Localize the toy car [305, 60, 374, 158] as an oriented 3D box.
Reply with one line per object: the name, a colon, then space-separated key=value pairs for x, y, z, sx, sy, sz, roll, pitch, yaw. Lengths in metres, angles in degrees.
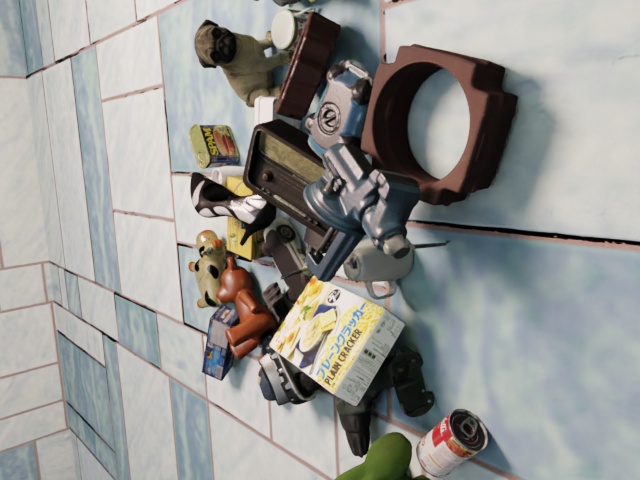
toy car: x=0.052 y=-0.205 z=0.877 sx=0.109 sy=0.103 sz=0.161 roll=40 pitch=122 yaw=33

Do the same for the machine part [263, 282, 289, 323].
machine part: x=-0.091 y=0.128 z=1.126 sx=0.138 sy=0.039 sz=0.084 roll=84 pitch=168 yaw=-73

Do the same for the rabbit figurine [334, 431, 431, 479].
rabbit figurine: x=0.101 y=0.389 z=0.895 sx=0.121 sy=0.159 sz=0.170 roll=41 pitch=142 yaw=47

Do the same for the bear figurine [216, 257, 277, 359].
bear figurine: x=-0.187 y=0.147 z=1.216 sx=0.196 sy=0.132 sz=0.120 roll=50 pitch=159 yaw=22

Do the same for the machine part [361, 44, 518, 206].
machine part: x=0.165 y=-0.165 z=0.771 sx=0.202 sy=0.087 sz=0.200 roll=32 pitch=121 yaw=39

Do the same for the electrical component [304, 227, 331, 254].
electrical component: x=-0.002 y=-0.003 z=1.047 sx=0.063 sy=0.021 sz=0.094 roll=39 pitch=125 yaw=37

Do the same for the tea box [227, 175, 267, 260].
tea box: x=-0.151 y=-0.052 z=1.175 sx=0.098 sy=0.068 sz=0.169 roll=17 pitch=110 yaw=46

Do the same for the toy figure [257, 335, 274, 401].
toy figure: x=-0.110 y=0.281 z=1.202 sx=0.058 sy=0.064 sz=0.154 roll=14 pitch=109 yaw=53

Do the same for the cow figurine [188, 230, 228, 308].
cow figurine: x=-0.264 y=0.071 z=1.320 sx=0.127 sy=0.085 sz=0.194 roll=-5 pitch=97 yaw=49

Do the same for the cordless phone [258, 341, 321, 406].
cordless phone: x=-0.044 y=0.245 z=1.074 sx=0.146 sy=0.089 sz=0.184 roll=62 pitch=148 yaw=19

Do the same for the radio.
radio: x=-0.025 y=-0.106 z=0.958 sx=0.230 sy=0.073 sz=0.131 roll=34 pitch=126 yaw=16

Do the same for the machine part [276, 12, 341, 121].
machine part: x=-0.023 y=-0.292 z=0.919 sx=0.179 sy=0.056 sz=0.179 roll=-160 pitch=90 yaw=-79

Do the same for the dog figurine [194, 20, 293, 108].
dog figurine: x=-0.169 y=-0.329 z=1.042 sx=0.121 sy=0.190 sz=0.172 roll=43 pitch=129 yaw=36

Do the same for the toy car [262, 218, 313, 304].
toy car: x=-0.056 y=0.049 z=1.097 sx=0.073 sy=0.056 sz=0.202 roll=-45 pitch=65 yaw=38

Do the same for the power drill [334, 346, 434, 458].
power drill: x=0.102 y=0.273 z=0.953 sx=0.207 sy=0.086 sz=0.232 roll=-26 pitch=75 yaw=56

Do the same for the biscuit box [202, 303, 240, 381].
biscuit box: x=-0.242 y=0.255 z=1.324 sx=0.059 sy=0.063 sz=0.202 roll=22 pitch=126 yaw=8

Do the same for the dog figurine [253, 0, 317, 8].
dog figurine: x=-0.060 y=-0.457 z=0.907 sx=0.219 sy=0.191 sz=0.108 roll=42 pitch=123 yaw=55

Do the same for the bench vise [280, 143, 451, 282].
bench vise: x=0.044 y=-0.018 z=0.793 sx=0.224 sy=0.129 sz=0.240 roll=52 pitch=127 yaw=29

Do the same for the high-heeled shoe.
high-heeled shoe: x=-0.183 y=-0.100 z=1.092 sx=0.249 sy=0.086 sz=0.145 roll=47 pitch=125 yaw=24

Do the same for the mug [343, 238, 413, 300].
mug: x=0.089 y=0.044 z=0.886 sx=0.081 sy=0.107 sz=0.109 roll=7 pitch=101 yaw=50
